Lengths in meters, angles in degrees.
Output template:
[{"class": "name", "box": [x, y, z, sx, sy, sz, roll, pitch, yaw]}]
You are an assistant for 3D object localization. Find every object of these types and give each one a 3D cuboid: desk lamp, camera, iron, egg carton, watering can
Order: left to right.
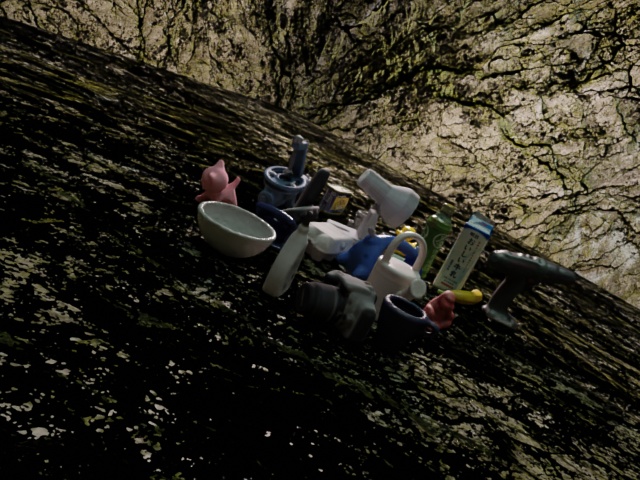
[{"class": "egg carton", "box": [0.013, 0.005, 1.412, 0.107, 0.069, 0.151, 34, 18, 27]}, {"class": "camera", "box": [0.025, 0.105, 1.063, 0.137, 0.101, 0.142, 17, 18, -27]}, {"class": "desk lamp", "box": [0.150, -0.081, 1.627, 0.203, 0.213, 0.118, 22, 16, -11]}, {"class": "iron", "box": [0.174, 0.054, 1.371, 0.259, 0.141, 0.118, 14, 20, -36]}, {"class": "watering can", "box": [0.164, 0.076, 1.195, 0.101, 0.194, 0.172, 8, 24, -46]}]

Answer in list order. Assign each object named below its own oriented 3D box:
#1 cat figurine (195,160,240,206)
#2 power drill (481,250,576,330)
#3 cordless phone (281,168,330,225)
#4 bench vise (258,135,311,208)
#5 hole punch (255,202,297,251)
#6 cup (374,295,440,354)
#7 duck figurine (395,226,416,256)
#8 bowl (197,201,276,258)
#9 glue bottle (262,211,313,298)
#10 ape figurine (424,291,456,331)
[{"class": "cat figurine", "box": [-0.240, -0.132, 1.373, 0.067, 0.118, 0.128, 35, 19, 30]}, {"class": "power drill", "box": [0.545, 0.133, 1.561, 0.229, 0.208, 0.076, 26, 16, 2]}, {"class": "cordless phone", "box": [-0.046, -0.104, 1.454, 0.094, 0.185, 0.148, 30, 17, 16]}, {"class": "bench vise", "box": [-0.083, -0.195, 1.620, 0.121, 0.219, 0.207, 26, 16, 3]}, {"class": "hole punch", "box": [-0.106, -0.040, 1.334, 0.108, 0.091, 0.101, 28, 16, 8]}, {"class": "cup", "box": [0.154, 0.169, 1.067, 0.117, 0.095, 0.092, 28, 16, 10]}, {"class": "duck figurine", "box": [0.267, 0.000, 1.777, 0.105, 0.086, 0.077, 16, 19, -30]}, {"class": "bowl", "box": [-0.178, -0.011, 1.166, 0.167, 0.075, 0.167, 24, 16, -7]}, {"class": "glue bottle", "box": [-0.051, 0.023, 1.076, 0.037, 0.173, 0.078, 29, 16, 11]}, {"class": "ape figurine", "box": [0.273, 0.156, 1.292, 0.078, 0.092, 0.076, 23, 16, -9]}]
